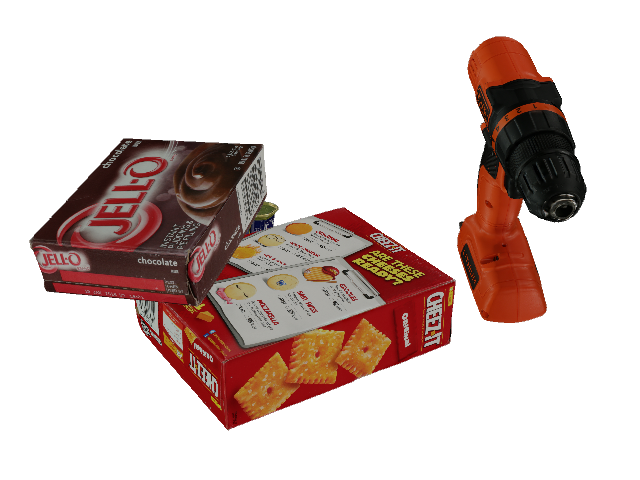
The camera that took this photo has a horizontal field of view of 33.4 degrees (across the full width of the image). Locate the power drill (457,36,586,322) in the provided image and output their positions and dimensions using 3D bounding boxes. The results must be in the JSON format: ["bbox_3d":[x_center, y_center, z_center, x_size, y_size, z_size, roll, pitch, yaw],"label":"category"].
[{"bbox_3d":[0.144,-0.029,0.779,0.057,0.188,0.184,-3,42,-4],"label":"power drill"}]

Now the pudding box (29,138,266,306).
[{"bbox_3d":[-0.088,-0.013,0.575,0.090,0.039,0.113,5,33,18],"label":"pudding box"}]

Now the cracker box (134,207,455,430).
[{"bbox_3d":[-0.023,0.056,0.877,0.213,0.072,0.164,-16,32,-29],"label":"cracker box"}]

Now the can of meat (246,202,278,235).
[{"bbox_3d":[-0.099,0.001,1.091,0.102,0.084,0.057,11,17,14],"label":"can of meat"}]
